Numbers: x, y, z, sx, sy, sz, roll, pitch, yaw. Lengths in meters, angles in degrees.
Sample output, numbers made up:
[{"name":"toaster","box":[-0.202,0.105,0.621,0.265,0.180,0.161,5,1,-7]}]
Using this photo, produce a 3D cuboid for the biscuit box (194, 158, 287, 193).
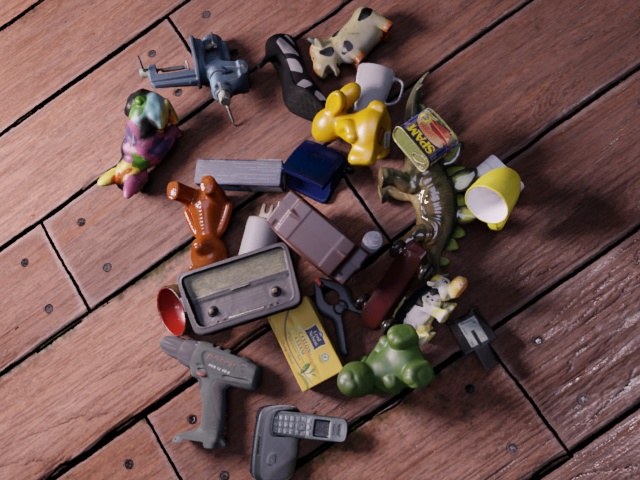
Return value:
[{"name":"biscuit box","box":[-0.178,-0.145,1.205,0.203,0.059,0.062,3,80,9]}]

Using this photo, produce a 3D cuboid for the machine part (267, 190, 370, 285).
[{"name":"machine part","box":[-0.002,-0.003,1.068,0.201,0.201,0.087,40,92,3]}]

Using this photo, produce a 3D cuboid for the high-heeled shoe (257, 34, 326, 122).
[{"name":"high-heeled shoe","box":[-0.034,-0.372,1.239,0.249,0.086,0.145,40,54,-4]}]

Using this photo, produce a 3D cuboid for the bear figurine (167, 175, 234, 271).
[{"name":"bear figurine","box":[-0.254,-0.023,1.160,0.120,0.131,0.196,-5,72,17]}]

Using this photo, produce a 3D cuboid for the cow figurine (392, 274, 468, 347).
[{"name":"cow figurine","box":[0.216,0.122,1.061,0.098,0.068,0.167,39,113,21]}]

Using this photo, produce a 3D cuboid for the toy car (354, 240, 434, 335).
[{"name":"toy car","box":[0.146,0.091,1.050,0.089,0.053,0.202,41,112,29]}]

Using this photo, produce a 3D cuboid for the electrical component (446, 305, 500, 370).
[{"name":"electrical component","box":[0.311,0.196,1.065,0.075,0.047,0.119,-32,76,2]}]

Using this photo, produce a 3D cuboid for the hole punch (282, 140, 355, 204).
[{"name":"hole punch","box":[-0.011,-0.157,1.168,0.142,0.092,0.115,26,80,17]}]

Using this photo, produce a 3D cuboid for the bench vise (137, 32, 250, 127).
[{"name":"bench vise","box":[-0.287,-0.377,1.227,0.241,0.128,0.223,-10,69,-11]}]

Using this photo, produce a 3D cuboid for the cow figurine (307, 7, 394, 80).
[{"name":"cow figurine","box":[0.058,-0.444,1.215,0.127,0.085,0.195,43,90,8]}]

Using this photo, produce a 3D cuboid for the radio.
[{"name":"radio","box":[-0.153,0.100,1.067,0.230,0.073,0.131,-18,81,2]}]

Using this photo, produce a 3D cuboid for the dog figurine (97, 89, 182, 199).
[{"name":"dog figurine","box":[-0.409,-0.203,1.199,0.109,0.191,0.219,24,68,6]}]

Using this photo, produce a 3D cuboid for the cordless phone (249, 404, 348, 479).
[{"name":"cordless phone","box":[-0.040,0.405,1.064,0.184,0.088,0.146,4,79,6]}]

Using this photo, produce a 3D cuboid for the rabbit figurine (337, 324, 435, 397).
[{"name":"rabbit figurine","box":[0.107,0.245,1.034,0.170,0.159,0.121,-16,74,-14]}]

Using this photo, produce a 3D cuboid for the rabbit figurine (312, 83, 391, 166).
[{"name":"rabbit figurine","box":[0.055,-0.242,1.138,0.173,0.162,0.122,14,37,31]}]

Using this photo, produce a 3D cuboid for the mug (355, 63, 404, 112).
[{"name":"mug","box":[0.126,-0.322,1.188,0.110,0.081,0.107,16,94,6]}]

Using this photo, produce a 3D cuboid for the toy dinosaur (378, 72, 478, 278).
[{"name":"toy dinosaur","box":[0.220,-0.116,1.119,0.199,0.105,0.471,-12,86,-1]}]

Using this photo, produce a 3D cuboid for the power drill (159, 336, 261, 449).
[{"name":"power drill","box":[-0.246,0.317,1.121,0.232,0.086,0.207,8,73,8]}]

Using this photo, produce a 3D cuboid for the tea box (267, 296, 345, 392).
[{"name":"tea box","box":[-0.026,0.212,1.105,0.098,0.068,0.169,-30,75,2]}]

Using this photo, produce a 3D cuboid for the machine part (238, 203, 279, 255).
[{"name":"machine part","box":[-0.137,0.038,1.153,0.079,0.079,0.243,12,80,11]}]
